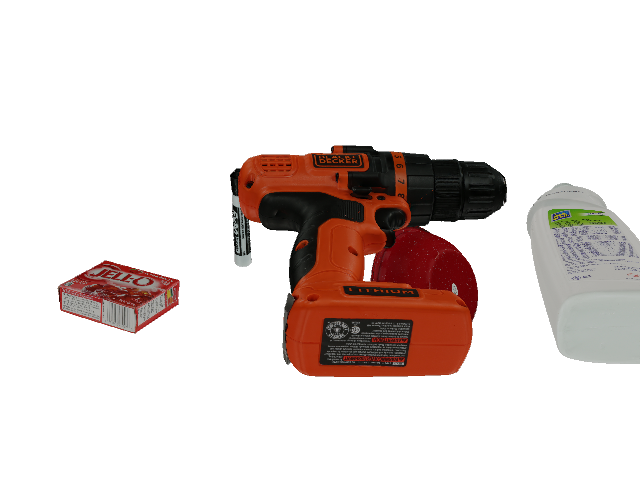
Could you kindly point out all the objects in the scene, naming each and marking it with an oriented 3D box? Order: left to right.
[{"bbox_3d":[-0.190,0.051,1.006,0.089,0.030,0.073,14,24,23],"label":"gelatin box"},{"bbox_3d":[-0.087,-0.025,1.169,0.020,0.121,0.020,0,35,0],"label":"marker"},{"bbox_3d":[0.041,0.005,0.671,0.184,0.057,0.187,-1,34,-4],"label":"power drill"},{"bbox_3d":[0.129,0.059,1.204,0.055,0.162,0.161,-11,-8,43],"label":"bowl"},{"bbox_3d":[0.237,0.013,0.928,0.102,0.068,0.250,1,27,4],"label":"bleach bottle"}]
